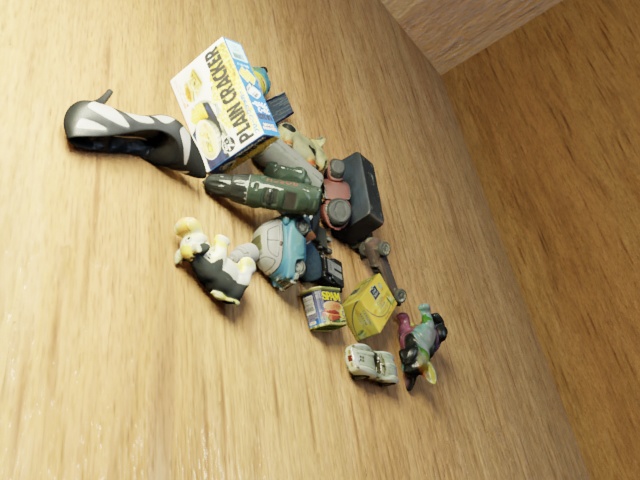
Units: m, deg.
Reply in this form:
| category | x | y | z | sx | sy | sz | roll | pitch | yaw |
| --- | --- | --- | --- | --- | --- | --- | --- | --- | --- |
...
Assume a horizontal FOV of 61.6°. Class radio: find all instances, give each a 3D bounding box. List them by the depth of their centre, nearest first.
| category | x | y | z | sx | sy | sz | roll | pitch | yaw |
| --- | --- | --- | --- | --- | --- | --- | --- | --- | --- |
| radio | 0.089 | -0.116 | 1.439 | 0.073 | 0.131 | 0.230 | 30 | 42 | -43 |

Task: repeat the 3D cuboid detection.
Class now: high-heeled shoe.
| category | x | y | z | sx | sy | sz | roll | pitch | yaw |
| --- | --- | --- | --- | --- | --- | --- | --- | --- | --- |
| high-heeled shoe | -0.293 | -0.147 | 0.885 | 0.248 | 0.086 | 0.145 | 38 | 39 | -30 |

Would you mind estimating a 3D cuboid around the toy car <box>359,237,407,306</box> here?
| category | x | y | z | sx | sy | sz | roll | pitch | yaw |
| --- | --- | --- | --- | --- | --- | --- | --- | --- | --- |
| toy car | 0.161 | 0.088 | 1.404 | 0.053 | 0.089 | 0.202 | -30 | 108 | -36 |

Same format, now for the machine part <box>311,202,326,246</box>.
| category | x | y | z | sx | sy | sz | roll | pitch | yaw |
| --- | --- | --- | --- | --- | --- | --- | --- | --- | --- |
| machine part | -0.027 | -0.034 | 1.236 | 0.084 | 0.039 | 0.139 | 26 | 70 | -42 |

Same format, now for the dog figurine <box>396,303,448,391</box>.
| category | x | y | z | sx | sy | sz | roll | pitch | yaw |
| --- | --- | --- | --- | --- | --- | --- | --- | --- | --- |
| dog figurine | 0.271 | 0.295 | 1.421 | 0.191 | 0.108 | 0.219 | 42 | 38 | -39 |

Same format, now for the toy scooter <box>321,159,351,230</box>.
| category | x | y | z | sx | sy | sz | roll | pitch | yaw |
| --- | --- | --- | --- | --- | --- | --- | --- | --- | --- |
| toy scooter | 0.030 | -0.107 | 1.373 | 0.075 | 0.135 | 0.184 | 2 | 79 | -18 |

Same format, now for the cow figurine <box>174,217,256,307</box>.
| category | x | y | z | sx | sy | sz | roll | pitch | yaw |
| --- | --- | --- | --- | --- | --- | --- | --- | --- | --- |
| cow figurine | -0.189 | 0.040 | 0.910 | 0.167 | 0.068 | 0.098 | 43 | 39 | -30 |

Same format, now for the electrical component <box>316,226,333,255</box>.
| category | x | y | z | sx | sy | sz | roll | pitch | yaw |
| --- | --- | --- | --- | --- | --- | --- | --- | --- | --- |
| electrical component | -0.003 | -0.004 | 1.304 | 0.094 | 0.021 | 0.063 | 36 | 38 | -42 |

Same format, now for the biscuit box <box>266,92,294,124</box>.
| category | x | y | z | sx | sy | sz | roll | pitch | yaw |
| --- | --- | --- | --- | --- | --- | --- | --- | --- | --- |
| biscuit box | -0.132 | -0.305 | 1.302 | 0.062 | 0.059 | 0.203 | 66 | 26 | -16 |

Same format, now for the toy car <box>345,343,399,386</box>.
| category | x | y | z | sx | sy | sz | roll | pitch | yaw |
| --- | --- | --- | --- | --- | --- | --- | --- | --- | --- |
| toy car | 0.123 | 0.285 | 1.225 | 0.201 | 0.056 | 0.073 | 28 | 44 | -46 |

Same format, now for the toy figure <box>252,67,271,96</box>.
| category | x | y | z | sx | sy | sz | roll | pitch | yaw |
| --- | --- | --- | --- | --- | --- | --- | --- | --- | --- |
| toy figure | -0.168 | -0.365 | 1.283 | 0.082 | 0.089 | 0.180 | 52 | 21 | -19 |

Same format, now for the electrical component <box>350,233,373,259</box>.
| category | x | y | z | sx | sy | sz | roll | pitch | yaw |
| --- | --- | --- | --- | --- | --- | --- | --- | --- | --- |
| electrical component | 0.118 | 0.007 | 1.478 | 0.102 | 0.045 | 0.078 | -50 | 138 | -58 |

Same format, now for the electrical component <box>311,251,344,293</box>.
| category | x | y | z | sx | sy | sz | roll | pitch | yaw |
| --- | --- | --- | --- | --- | --- | --- | --- | --- | --- |
| electrical component | 0.027 | 0.085 | 1.251 | 0.119 | 0.048 | 0.075 | 36 | 38 | -38 |

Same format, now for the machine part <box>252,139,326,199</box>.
| category | x | y | z | sx | sy | sz | roll | pitch | yaw |
| --- | --- | --- | --- | --- | --- | --- | --- | --- | --- |
| machine part | -0.074 | -0.172 | 1.259 | 0.243 | 0.079 | 0.079 | 36 | 38 | -31 |

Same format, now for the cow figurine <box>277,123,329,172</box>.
| category | x | y | z | sx | sy | sz | roll | pitch | yaw |
| --- | --- | --- | --- | --- | --- | --- | --- | --- | --- |
| cow figurine | -0.048 | -0.230 | 1.367 | 0.194 | 0.085 | 0.127 | 30 | 48 | -44 |

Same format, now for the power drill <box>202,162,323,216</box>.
| category | x | y | z | sx | sy | sz | roll | pitch | yaw |
| --- | --- | --- | --- | --- | --- | --- | --- | --- | --- |
| power drill | -0.104 | -0.113 | 1.108 | 0.207 | 0.232 | 0.086 | -59 | 160 | -78 |

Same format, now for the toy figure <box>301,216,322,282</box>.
| category | x | y | z | sx | sy | sz | roll | pitch | yaw |
| --- | --- | --- | --- | --- | --- | --- | --- | --- | --- |
| toy figure | -0.035 | 0.014 | 1.168 | 0.064 | 0.058 | 0.154 | -32 | 111 | -72 |

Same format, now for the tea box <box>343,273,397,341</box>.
| category | x | y | z | sx | sy | sz | roll | pitch | yaw |
| --- | --- | --- | --- | --- | --- | --- | --- | --- | --- |
| tea box | 0.121 | 0.162 | 1.318 | 0.098 | 0.068 | 0.169 | 59 | 29 | -6 |

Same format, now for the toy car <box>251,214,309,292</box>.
| category | x | y | z | sx | sy | sz | roll | pitch | yaw |
| --- | --- | --- | --- | --- | --- | --- | --- | --- | --- |
| toy car | -0.087 | 0.017 | 1.075 | 0.103 | 0.109 | 0.161 | 16 | 61 | -29 |
